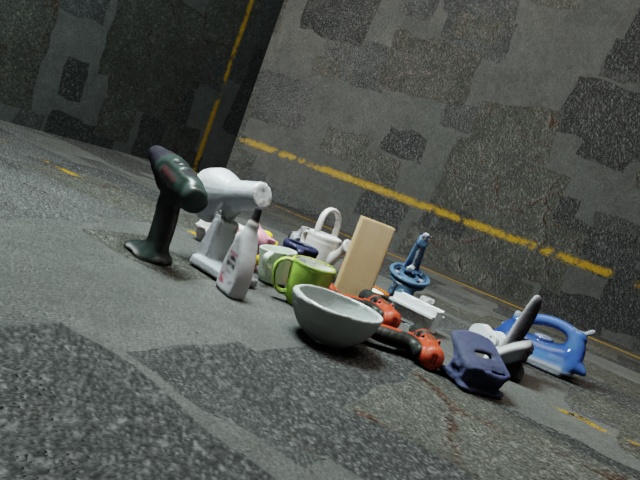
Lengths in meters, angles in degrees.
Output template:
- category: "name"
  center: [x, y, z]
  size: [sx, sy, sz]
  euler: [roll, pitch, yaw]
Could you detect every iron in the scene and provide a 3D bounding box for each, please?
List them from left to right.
- category: "iron"
  center: [0.574, 0.255, 1.495]
  size: [0.257, 0.141, 0.119]
  euler: [23, 6, 19]

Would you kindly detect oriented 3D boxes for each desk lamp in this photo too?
- category: "desk lamp"
  center: [-0.190, -0.036, 1.203]
  size: [0.202, 0.213, 0.118]
  euler: [25, 8, 39]

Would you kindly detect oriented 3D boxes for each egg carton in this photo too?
- category: "egg carton"
  center: [-0.246, -0.013, 1.494]
  size: [0.107, 0.069, 0.151]
  euler: [26, 8, 41]

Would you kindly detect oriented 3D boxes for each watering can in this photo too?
- category: "watering can"
  center: [0.016, 0.006, 1.599]
  size: [0.172, 0.194, 0.101]
  euler: [22, 6, 19]

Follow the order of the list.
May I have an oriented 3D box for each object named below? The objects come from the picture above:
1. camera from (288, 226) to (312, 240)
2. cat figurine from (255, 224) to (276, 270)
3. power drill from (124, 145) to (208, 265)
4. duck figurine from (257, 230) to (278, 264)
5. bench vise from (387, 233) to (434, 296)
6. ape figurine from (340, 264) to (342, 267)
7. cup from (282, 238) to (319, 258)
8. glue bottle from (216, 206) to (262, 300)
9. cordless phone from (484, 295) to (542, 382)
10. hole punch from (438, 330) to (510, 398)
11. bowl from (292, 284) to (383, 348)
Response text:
- category: "camera"
  center: [-0.040, 0.009, 1.827]
  size: [0.143, 0.101, 0.136]
  euler: [19, 6, -12]
- category: "cat figurine"
  center: [-0.168, 0.006, 1.356]
  size: [0.127, 0.118, 0.067]
  euler: [25, 8, 38]
- category: "power drill"
  center: [-0.307, -0.068, 1.121]
  size: [0.076, 0.208, 0.228]
  euler: [14, 9, -45]
- category: "duck figurine"
  center: [-0.155, 0.015, 1.466]
  size: [0.105, 0.086, 0.077]
  euler: [17, 7, -31]
- category: "bench vise"
  center: [0.252, 0.075, 1.647]
  size: [0.122, 0.220, 0.207]
  euler: [19, 6, -15]
- category: "ape figurine"
  center: [0.107, 0.074, 1.783]
  size: [0.076, 0.092, 0.078]
  euler: [21, 6, 4]
- category: "cup"
  center: [-0.059, 0.055, 1.390]
  size: [0.092, 0.095, 0.117]
  euler: [20, 6, -4]
- category: "glue bottle"
  center: [-0.142, 0.019, 1.064]
  size: [0.037, 0.173, 0.077]
  euler: [15, 8, -40]
- category: "cordless phone"
  center: [0.436, 0.206, 1.264]
  size: [0.094, 0.185, 0.148]
  euler: [22, 6, 18]
- category: "hole punch"
  center: [0.291, 0.226, 1.051]
  size: [0.109, 0.091, 0.101]
  euler: [18, 7, -24]
- category: "bowl"
  center: [0.021, 0.141, 0.995]
  size: [0.167, 0.075, 0.167]
  euler: [20, 6, -2]
